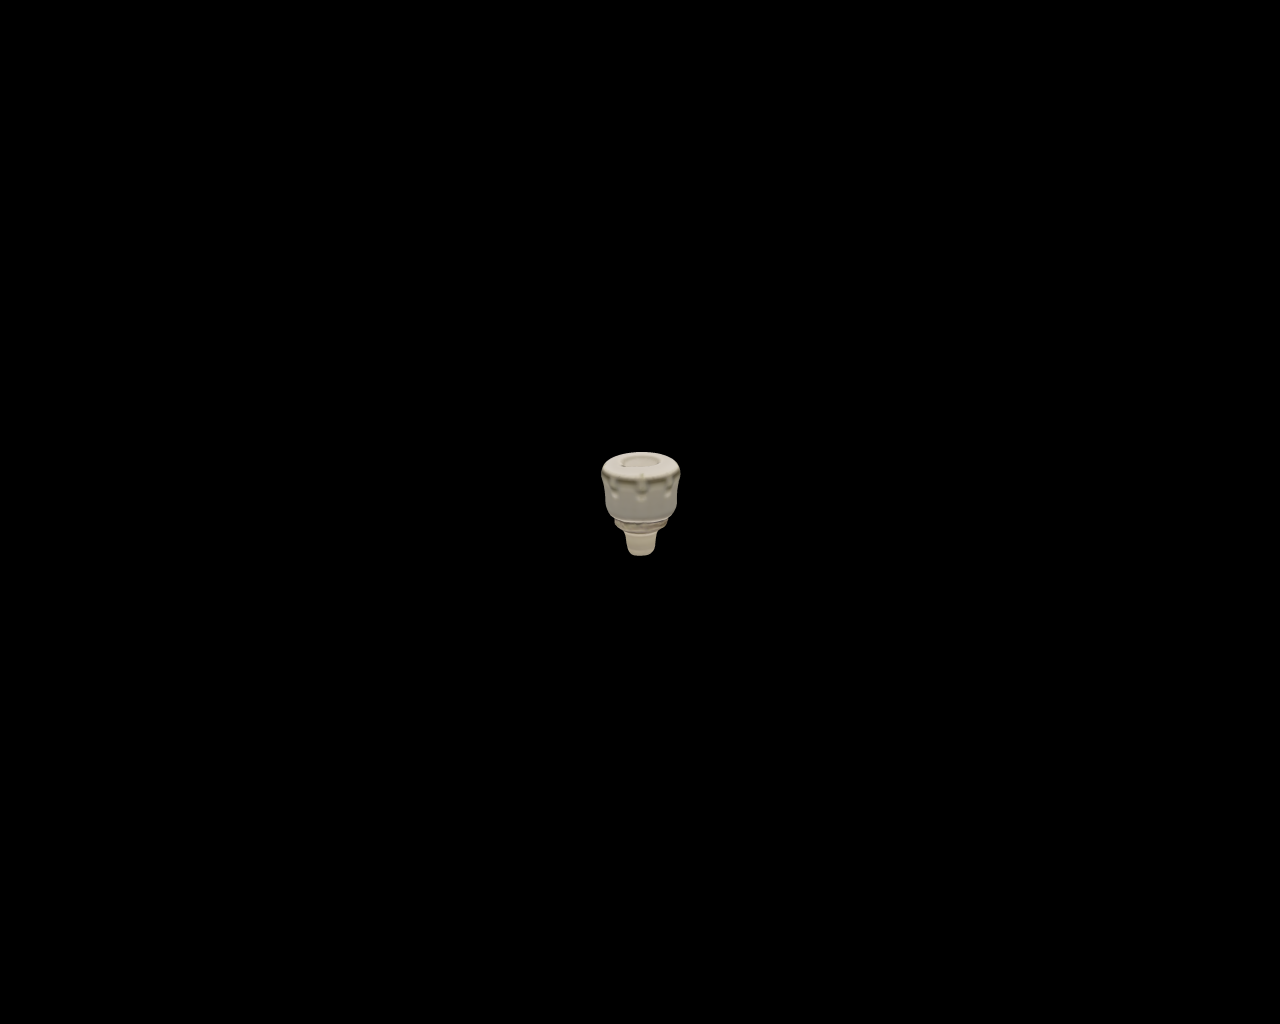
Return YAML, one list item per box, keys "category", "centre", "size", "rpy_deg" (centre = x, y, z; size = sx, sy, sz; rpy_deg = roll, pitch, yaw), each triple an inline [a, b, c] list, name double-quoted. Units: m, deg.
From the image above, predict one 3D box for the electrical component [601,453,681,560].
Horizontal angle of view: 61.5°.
- category: "electrical component"
  centre: [0.001, -0.003, 0.650]
  size: [0.048, 0.062, 0.048]
  rpy_deg: [0, 20, 0]
